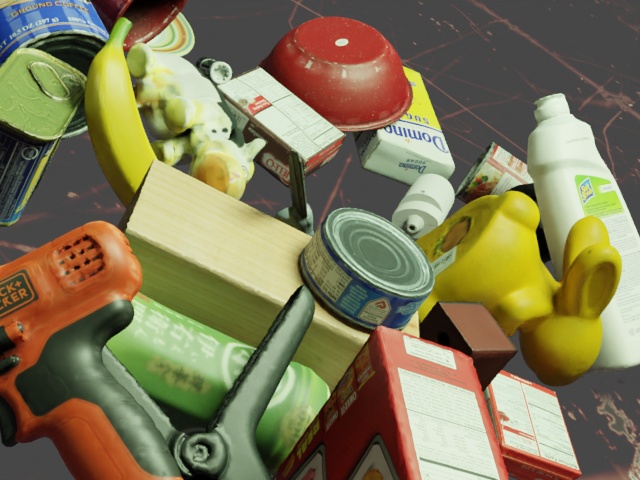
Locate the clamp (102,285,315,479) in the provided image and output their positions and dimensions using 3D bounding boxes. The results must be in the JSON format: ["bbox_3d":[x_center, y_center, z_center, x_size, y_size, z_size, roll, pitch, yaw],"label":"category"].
[{"bbox_3d":[-0.061,0.113,0.580,0.164,0.036,0.210,-5,68,-24],"label":"clamp"}]

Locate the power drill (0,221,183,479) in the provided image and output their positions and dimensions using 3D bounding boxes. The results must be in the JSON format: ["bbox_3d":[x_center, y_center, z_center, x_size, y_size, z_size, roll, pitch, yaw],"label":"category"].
[{"bbox_3d":[-0.144,0.103,0.518,0.188,0.184,0.057,59,-5,15],"label":"power drill"}]

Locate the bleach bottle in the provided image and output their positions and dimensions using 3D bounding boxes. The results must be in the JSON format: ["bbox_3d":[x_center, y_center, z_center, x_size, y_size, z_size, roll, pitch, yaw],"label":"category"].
[{"bbox_3d":[0.248,-0.010,0.971,0.102,0.068,0.251,-11,84,-42],"label":"bleach bottle"}]

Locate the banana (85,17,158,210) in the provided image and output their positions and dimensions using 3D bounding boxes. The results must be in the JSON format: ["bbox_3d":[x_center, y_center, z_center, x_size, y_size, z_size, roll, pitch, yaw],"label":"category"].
[{"bbox_3d":[-0.118,-0.052,0.751,0.069,0.198,0.037,-36,30,-28],"label":"banana"}]

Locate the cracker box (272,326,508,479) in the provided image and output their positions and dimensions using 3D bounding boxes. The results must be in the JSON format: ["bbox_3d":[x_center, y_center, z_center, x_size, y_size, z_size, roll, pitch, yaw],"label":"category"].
[{"bbox_3d":[0.033,0.177,0.532,0.072,0.164,0.214,18,34,-21],"label":"cracker box"}]

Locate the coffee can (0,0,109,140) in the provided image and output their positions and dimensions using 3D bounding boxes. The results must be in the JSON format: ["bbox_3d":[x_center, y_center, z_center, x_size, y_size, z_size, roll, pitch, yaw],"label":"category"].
[{"bbox_3d":[-0.221,-0.160,0.823,0.102,0.103,0.140,3,43,-40],"label":"coffee can"}]

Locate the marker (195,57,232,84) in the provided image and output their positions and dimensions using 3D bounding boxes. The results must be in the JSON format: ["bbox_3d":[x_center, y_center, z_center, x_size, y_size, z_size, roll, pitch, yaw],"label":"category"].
[{"bbox_3d":[-0.097,-0.154,0.965,0.020,0.020,0.121,24,5,-16],"label":"marker"}]

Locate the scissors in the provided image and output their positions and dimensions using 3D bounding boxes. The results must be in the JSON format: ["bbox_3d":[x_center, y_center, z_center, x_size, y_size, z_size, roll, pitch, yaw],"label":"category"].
[{"bbox_3d":[-0.005,0.001,0.766,0.016,0.202,0.096,-29,84,-11],"label":"scissors"}]

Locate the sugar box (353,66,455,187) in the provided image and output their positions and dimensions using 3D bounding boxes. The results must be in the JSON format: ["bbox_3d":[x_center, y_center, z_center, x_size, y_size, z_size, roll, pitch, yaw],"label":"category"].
[{"bbox_3d":[0.076,-0.128,1.110,0.093,0.048,0.176,18,33,-25],"label":"sugar box"}]

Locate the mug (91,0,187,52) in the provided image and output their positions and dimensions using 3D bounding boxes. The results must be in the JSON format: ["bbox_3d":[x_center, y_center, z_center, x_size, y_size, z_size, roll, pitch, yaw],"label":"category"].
[{"bbox_3d":[-0.169,-0.220,0.924,0.081,0.093,0.117,46,-8,9],"label":"mug"}]

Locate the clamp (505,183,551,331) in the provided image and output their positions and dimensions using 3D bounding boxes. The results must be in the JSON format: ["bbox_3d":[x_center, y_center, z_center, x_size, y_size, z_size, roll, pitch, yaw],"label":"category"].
[{"bbox_3d":[0.192,0.008,0.994,0.171,0.039,0.120,-37,82,-29],"label":"clamp"}]

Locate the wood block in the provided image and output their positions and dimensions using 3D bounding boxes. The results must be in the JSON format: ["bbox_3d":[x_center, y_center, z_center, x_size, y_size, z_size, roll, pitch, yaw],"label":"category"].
[{"bbox_3d":[-0.044,0.043,0.717,0.206,0.091,0.090,26,32,-12],"label":"wood block"}]

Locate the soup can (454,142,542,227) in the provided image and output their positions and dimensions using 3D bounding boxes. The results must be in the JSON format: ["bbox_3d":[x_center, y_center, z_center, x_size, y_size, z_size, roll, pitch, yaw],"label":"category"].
[{"bbox_3d":[0.197,-0.043,1.084,0.102,0.069,0.068,35,31,1],"label":"soup can"}]

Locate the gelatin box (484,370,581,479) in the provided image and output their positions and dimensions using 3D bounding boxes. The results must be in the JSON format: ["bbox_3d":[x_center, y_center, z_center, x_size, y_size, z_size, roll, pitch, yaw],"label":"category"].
[{"bbox_3d":[0.154,0.145,0.819,0.073,0.030,0.089,23,34,-20],"label":"gelatin box"}]

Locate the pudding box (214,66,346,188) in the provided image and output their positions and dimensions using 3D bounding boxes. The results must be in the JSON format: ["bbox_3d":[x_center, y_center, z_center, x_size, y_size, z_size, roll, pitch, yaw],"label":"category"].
[{"bbox_3d":[-0.043,-0.105,0.976,0.113,0.039,0.089,40,31,7],"label":"pudding box"}]

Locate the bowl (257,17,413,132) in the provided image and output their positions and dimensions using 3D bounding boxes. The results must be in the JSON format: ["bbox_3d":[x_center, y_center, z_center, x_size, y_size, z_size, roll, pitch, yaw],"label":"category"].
[{"bbox_3d":[0.017,-0.175,1.057,0.162,0.055,0.162,5,41,-4],"label":"bowl"}]

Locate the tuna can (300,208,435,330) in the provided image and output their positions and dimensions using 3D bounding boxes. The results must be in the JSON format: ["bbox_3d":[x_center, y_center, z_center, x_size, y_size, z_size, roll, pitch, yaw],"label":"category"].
[{"bbox_3d":[0.032,0.018,0.699,0.086,0.034,0.086,24,31,-16],"label":"tuna can"}]

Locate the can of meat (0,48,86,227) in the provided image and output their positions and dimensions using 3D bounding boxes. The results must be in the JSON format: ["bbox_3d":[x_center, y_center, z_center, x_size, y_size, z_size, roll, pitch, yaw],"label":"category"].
[{"bbox_3d":[-0.207,-0.070,0.728,0.057,0.084,0.102,27,32,-11],"label":"can of meat"}]

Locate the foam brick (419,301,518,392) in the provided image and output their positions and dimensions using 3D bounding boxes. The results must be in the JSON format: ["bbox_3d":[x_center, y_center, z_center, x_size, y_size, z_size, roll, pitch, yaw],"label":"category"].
[{"bbox_3d":[0.098,0.090,0.798,0.051,0.078,0.053,3,41,-40],"label":"foam brick"}]
